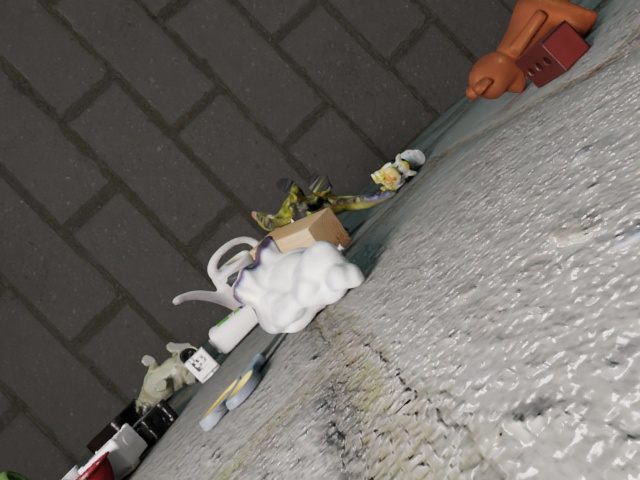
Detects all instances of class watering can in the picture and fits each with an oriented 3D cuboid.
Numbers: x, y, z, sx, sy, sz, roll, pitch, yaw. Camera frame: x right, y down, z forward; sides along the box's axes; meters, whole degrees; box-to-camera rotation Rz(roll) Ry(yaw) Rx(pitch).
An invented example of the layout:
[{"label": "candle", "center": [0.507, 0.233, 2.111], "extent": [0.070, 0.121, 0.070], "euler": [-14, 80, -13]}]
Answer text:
[{"label": "watering can", "center": [-0.255, 0.139, 1.493], "extent": [0.103, 0.222, 0.354], "euler": [-19, 21, 44]}]

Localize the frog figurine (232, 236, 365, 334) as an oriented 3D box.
[{"label": "frog figurine", "center": [-0.012, 0.056, 0.639], "extent": [0.159, 0.121, 0.139], "euler": [0, 17, 29]}]

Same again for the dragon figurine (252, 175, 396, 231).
[{"label": "dragon figurine", "center": [0.004, -0.065, 1.293], "extent": [0.240, 0.410, 0.123], "euler": [37, -126, -68]}]
